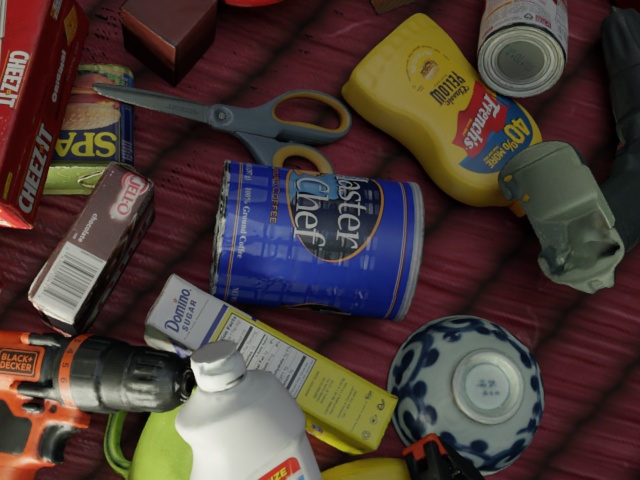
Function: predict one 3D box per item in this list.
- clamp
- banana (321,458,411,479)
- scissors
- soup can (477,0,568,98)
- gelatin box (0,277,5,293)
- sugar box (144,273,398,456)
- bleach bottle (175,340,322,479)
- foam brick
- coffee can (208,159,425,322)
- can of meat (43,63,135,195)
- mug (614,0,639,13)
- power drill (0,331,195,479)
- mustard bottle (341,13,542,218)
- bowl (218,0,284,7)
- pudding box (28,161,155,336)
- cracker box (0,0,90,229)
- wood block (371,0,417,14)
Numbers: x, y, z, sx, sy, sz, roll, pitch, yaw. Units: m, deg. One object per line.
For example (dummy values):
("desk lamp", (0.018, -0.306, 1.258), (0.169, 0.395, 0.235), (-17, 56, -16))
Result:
("clamp", (0.119, 0.212, 0.742), (0.039, 0.120, 0.171), (-31, 76, 20))
("banana", (0.008, 0.199, 0.753), (0.197, 0.037, 0.069), (-16, 79, -13))
("scissors", (-0.066, -0.073, 0.798), (0.201, 0.016, 0.096), (-5, 85, -25))
("soup can", (0.159, -0.167, 0.833), (0.068, 0.069, 0.102), (18, 45, -4))
("gelatin box", (-0.279, 0.045, 0.751), (0.073, 0.030, 0.089), (33, 74, 0))
("sugar box", (-0.037, 0.091, 0.745), (0.176, 0.093, 0.048), (26, 73, -1))
("bleach bottle", (-0.042, 0.182, 0.672), (0.102, 0.068, 0.251), (-20, 112, -14))
("foam brick", (-0.114, -0.162, 0.805), (0.053, 0.078, 0.051), (38, 75, 1))
("coffee can", (-0.005, 0.001, 0.767), (0.140, 0.103, 0.103), (7, 75, -7))
("can of meat", (-0.185, -0.081, 0.785), (0.102, 0.057, 0.084), (0, 73, -10))
("mug", (0.287, -0.224, 0.884), (0.081, 0.093, 0.117), (-39, 54, -11))
("power drill", (-0.176, 0.152, 0.695), (0.185, 0.057, 0.187), (2, 73, 26))
("mustard bottle", (0.114, -0.083, 0.830), (0.191, 0.058, 0.096), (44, 61, 3))
("bowl", (-0.065, -0.230, 0.821), (0.162, 0.055, 0.162), (15, 44, -15))
("pudding box", (-0.156, 0.010, 0.748), (0.039, 0.090, 0.113), (30, 74, 1))
("cracker box", (-0.283, -0.103, 0.735), (0.214, 0.072, 0.164), (8, 74, 14))
("wood block", (0.049, -0.302, 0.859), (0.090, 0.091, 0.206), (-22, 81, -13))
